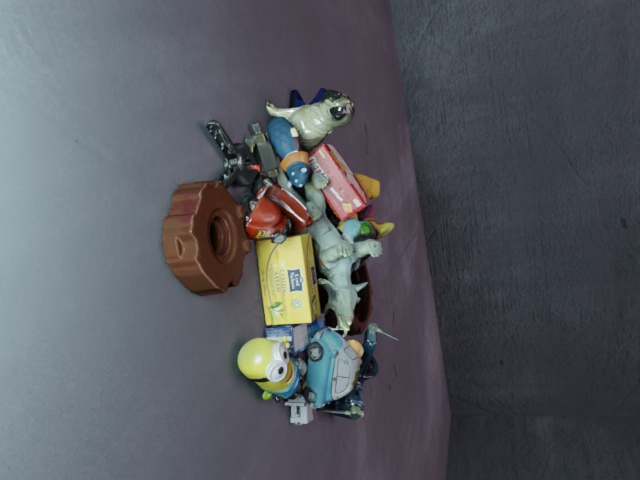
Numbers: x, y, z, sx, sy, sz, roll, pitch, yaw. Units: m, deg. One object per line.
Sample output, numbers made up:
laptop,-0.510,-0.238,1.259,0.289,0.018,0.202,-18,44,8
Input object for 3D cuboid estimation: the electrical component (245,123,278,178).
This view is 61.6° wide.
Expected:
electrical component,-0.115,-0.169,1.056,0.078,0.045,0.102,-118,-172,-51

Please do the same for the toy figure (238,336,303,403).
toy figure,-0.086,0.237,0.964,0.180,0.089,0.082,70,8,-57

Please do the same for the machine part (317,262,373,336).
machine part,0.067,0.133,1.412,0.201,0.087,0.200,-57,135,-61

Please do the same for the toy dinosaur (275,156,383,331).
toy dinosaur,-0.009,-0.006,1.156,0.131,0.192,0.405,-26,79,-42

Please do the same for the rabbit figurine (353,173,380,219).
rabbit figurine,0.086,-0.101,1.516,0.162,0.122,0.173,2,102,-69

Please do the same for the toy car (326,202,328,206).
toy car,0.045,-0.062,1.432,0.056,0.074,0.201,-70,149,-51

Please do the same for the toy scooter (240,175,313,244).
toy scooter,-0.080,-0.045,0.985,0.135,0.075,0.184,33,31,-8

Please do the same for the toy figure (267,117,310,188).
toy figure,-0.056,-0.171,1.061,0.154,0.058,0.064,66,-26,16

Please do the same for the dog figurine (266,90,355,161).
dog figurine,-0.004,-0.243,1.170,0.172,0.191,0.121,15,71,-72

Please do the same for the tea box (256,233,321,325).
tea box,-0.061,0.076,1.052,0.068,0.098,0.169,-14,96,-71

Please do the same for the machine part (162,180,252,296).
machine part,-0.169,-0.004,0.825,0.179,0.056,0.179,-6,90,-70

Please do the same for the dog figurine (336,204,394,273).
dog figurine,0.105,-0.019,1.295,0.219,0.108,0.191,-43,172,-37

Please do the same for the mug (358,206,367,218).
mug,0.133,-0.038,1.675,0.107,0.081,0.109,65,19,-65

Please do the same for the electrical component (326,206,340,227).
electrical component,0.024,-0.036,1.370,0.048,0.075,0.119,-74,155,-45

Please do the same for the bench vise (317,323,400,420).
bench vise,0.093,0.317,1.329,0.224,0.129,0.240,-70,-179,-66

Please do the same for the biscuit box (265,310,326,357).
biscuit box,-0.045,0.191,1.117,0.202,0.063,0.059,-6,90,-72

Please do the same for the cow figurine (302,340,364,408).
cow figurine,0.041,0.294,1.209,0.068,0.167,0.098,44,3,16

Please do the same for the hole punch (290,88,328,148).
hole punch,-0.017,-0.297,1.308,0.142,0.092,0.116,55,38,-61

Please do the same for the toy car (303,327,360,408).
toy car,0.028,0.262,1.088,0.109,0.103,0.161,15,81,-71
